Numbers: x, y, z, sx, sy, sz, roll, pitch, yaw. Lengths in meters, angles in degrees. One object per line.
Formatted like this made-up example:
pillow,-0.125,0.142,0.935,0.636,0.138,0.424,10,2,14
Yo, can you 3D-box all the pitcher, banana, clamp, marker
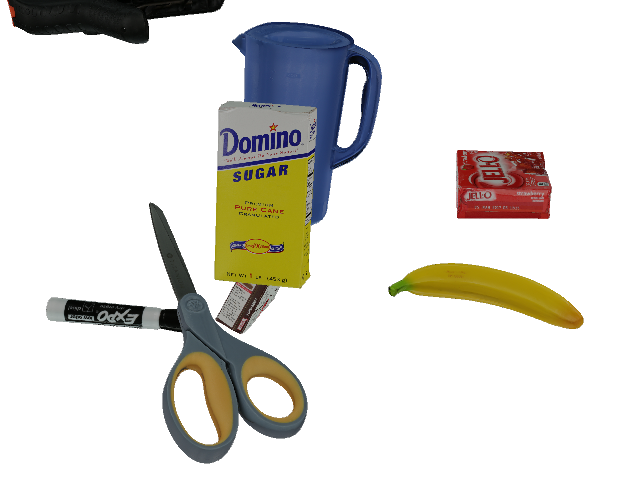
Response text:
pitcher,-0.025,-0.141,1.325,0.144,0.243,0.149,-10,28,-30
banana,0.173,0.056,1.107,0.198,0.037,0.069,8,39,11
clamp,-0.162,-0.180,0.820,0.172,0.039,0.120,13,24,32
marker,-0.154,0.058,0.833,0.121,0.020,0.020,4,1,11

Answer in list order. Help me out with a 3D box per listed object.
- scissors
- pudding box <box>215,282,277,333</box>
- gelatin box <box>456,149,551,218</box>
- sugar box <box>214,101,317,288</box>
scissors,-0.061,0.052,0.673,0.096,0.202,0.016,8,-46,-16
pudding box,-0.070,0.048,1.257,0.039,0.090,0.113,31,28,5
gelatin box,0.148,-0.047,0.871,0.073,0.030,0.089,2,24,7
sugar box,-0.055,-0.046,1.052,0.093,0.176,0.048,5,17,10
